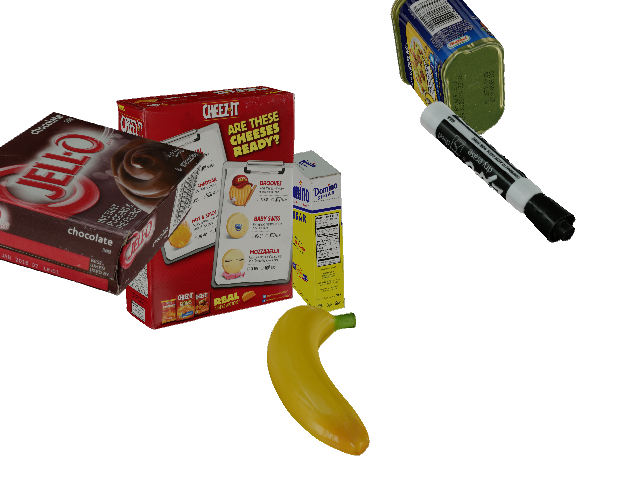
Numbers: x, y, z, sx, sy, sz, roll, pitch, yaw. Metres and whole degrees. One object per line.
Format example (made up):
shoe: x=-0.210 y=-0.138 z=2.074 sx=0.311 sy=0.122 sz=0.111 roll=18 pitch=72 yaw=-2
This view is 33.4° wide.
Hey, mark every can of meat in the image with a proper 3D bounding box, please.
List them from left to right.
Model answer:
can of meat: x=0.103 y=-0.140 z=0.840 sx=0.057 sy=0.084 sz=0.102 roll=-24 pitch=-38 yaw=-7

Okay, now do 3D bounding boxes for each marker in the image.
marker: x=0.100 y=-0.039 z=0.604 sx=0.020 sy=0.020 sz=0.121 roll=0 pitch=37 yaw=-43

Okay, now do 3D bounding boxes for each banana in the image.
banana: x=-0.004 y=0.089 z=0.766 sx=0.069 sy=0.037 sz=0.198 roll=0 pitch=23 yaw=0

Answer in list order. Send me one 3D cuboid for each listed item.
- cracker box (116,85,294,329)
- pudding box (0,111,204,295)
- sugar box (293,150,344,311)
cracker box: x=-0.110 y=-0.036 z=1.042 sx=0.163 sy=0.214 sz=0.072 roll=-11 pitch=20 yaw=-34
pudding box: x=-0.119 y=-0.022 z=0.533 sx=0.090 sy=0.039 sz=0.113 roll=17 pitch=24 yaw=6
sugar box: x=-0.008 y=-0.010 z=1.283 sx=0.048 sy=0.176 sz=0.093 roll=-13 pitch=25 yaw=-18
